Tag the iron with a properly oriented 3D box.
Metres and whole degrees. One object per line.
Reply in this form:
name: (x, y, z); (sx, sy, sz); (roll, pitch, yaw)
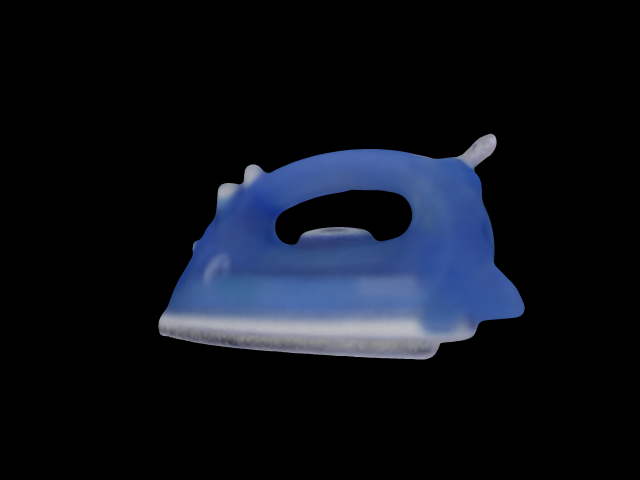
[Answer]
iron: (0.004, 0.001, 0.400); (0.257, 0.141, 0.119); (0, 0, 13)
